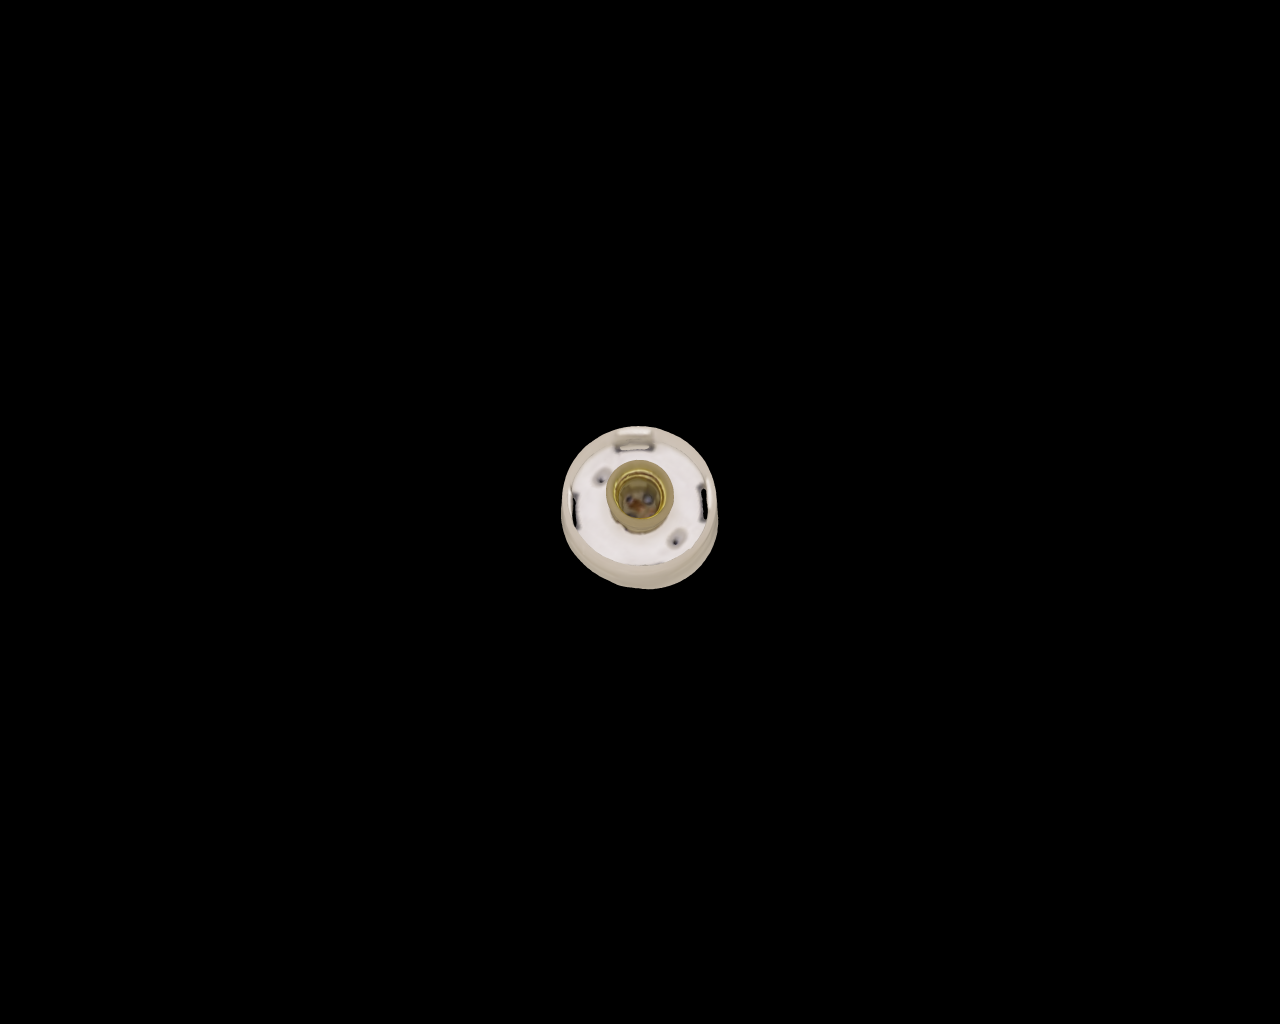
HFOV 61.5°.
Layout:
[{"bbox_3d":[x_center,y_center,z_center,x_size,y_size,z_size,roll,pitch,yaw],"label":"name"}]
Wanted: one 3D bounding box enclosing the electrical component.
[{"bbox_3d":[0.001,-0.003,0.650,0.099,0.099,0.064,0,-20,0],"label":"electrical component"}]
